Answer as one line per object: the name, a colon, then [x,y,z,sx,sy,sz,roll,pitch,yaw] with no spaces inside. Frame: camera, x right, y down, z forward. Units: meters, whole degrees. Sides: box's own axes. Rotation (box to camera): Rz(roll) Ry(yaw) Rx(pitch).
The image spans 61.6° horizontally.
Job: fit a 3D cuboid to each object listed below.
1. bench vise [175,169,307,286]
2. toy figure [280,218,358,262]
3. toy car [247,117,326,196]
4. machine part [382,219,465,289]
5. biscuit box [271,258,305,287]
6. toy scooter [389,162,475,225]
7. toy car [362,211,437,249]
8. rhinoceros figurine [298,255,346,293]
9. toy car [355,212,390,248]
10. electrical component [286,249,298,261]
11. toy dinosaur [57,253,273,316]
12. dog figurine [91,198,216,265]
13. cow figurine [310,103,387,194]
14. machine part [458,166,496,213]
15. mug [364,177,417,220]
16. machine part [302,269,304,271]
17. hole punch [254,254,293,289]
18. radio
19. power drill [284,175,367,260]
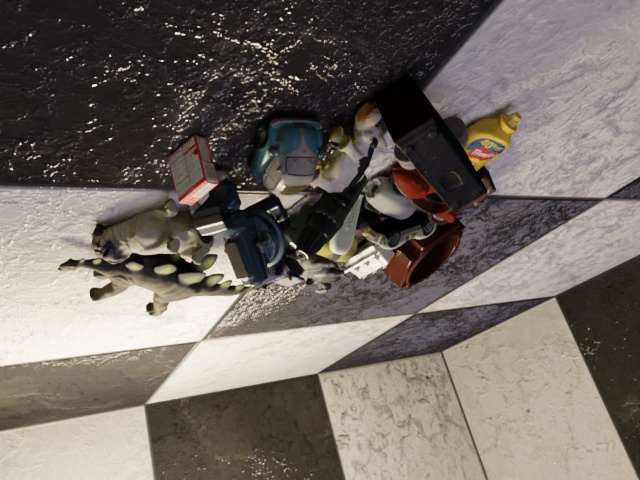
bench vise: [-0.130,-0.039,1.013,0.129,0.223,0.240,-26,-174,33]
toy figure: [-0.004,-0.003,1.214,0.180,0.089,0.082,9,178,-17]
toy car: [-0.058,-0.128,0.901,0.109,0.103,0.161,-1,151,-30]
machine part: [0.267,0.023,1.385,0.201,0.087,0.201,-30,153,-25]
biscuit box: [-0.116,0.067,1.363,0.059,0.063,0.202,-24,156,20]
toy scooter: [0.233,-0.101,1.078,0.183,0.075,0.135,39,155,-21]
toy car: [0.183,-0.025,1.214,0.202,0.074,0.056,-17,129,-36]
rhinoceros figurine: [0.002,0.073,1.323,0.112,0.073,0.190,-21,152,5]
toy car: [0.094,-0.025,1.303,0.089,0.053,0.202,-1,158,-23]
electrical component: [-0.032,0.036,1.369,0.078,0.045,0.102,-34,151,34]
toy dinosaur: [-0.327,0.085,1.187,0.471,0.105,0.198,15,142,-43]
dog figurine: [-0.320,-0.004,1.044,0.191,0.121,0.172,-11,158,25]
cow figurine: [0.061,-0.150,0.922,0.098,0.068,0.167,27,120,-33]
machine part: [0.315,-0.114,1.242,0.179,0.056,0.179,-12,157,-6]
mug: [0.139,-0.094,1.156,0.110,0.081,0.107,-16,154,42]
machine part: [-0.004,0.063,1.461,0.139,0.039,0.084,-31,148,35]
hole punch: [-0.123,0.042,1.209,0.092,0.142,0.115,-17,168,-12]
radio: [0.188,-0.153,0.892,0.073,0.131,0.229,-33,135,22]
power drill: [-0.006,-0.037,1.059,0.086,0.232,0.207,35,158,-2]
